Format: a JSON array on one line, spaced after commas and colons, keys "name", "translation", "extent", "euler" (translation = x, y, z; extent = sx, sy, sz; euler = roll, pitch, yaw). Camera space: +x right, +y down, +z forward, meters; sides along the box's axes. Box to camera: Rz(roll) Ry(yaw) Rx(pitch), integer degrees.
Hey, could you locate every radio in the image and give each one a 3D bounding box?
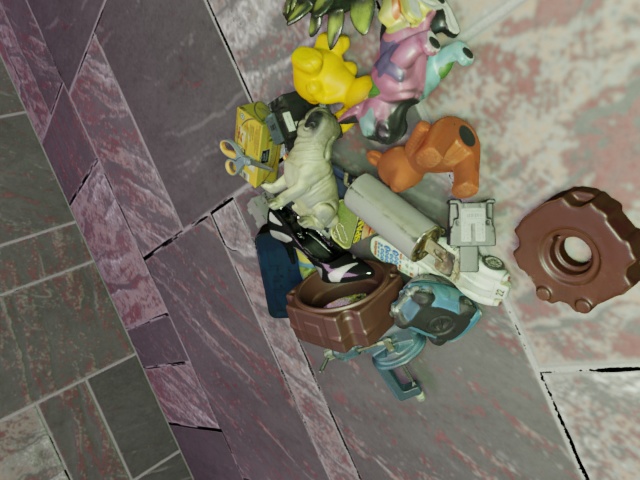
[{"name": "radio", "translation": [-0.069, 0.070, 1.258], "extent": [0.131, 0.073, 0.229], "euler": [-6, 109, 10]}]

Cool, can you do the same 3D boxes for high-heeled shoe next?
[{"name": "high-heeled shoe", "translation": [-0.002, -0.003, 1.037], "extent": [0.249, 0.086, 0.145], "euler": [7, 119, 40]}]

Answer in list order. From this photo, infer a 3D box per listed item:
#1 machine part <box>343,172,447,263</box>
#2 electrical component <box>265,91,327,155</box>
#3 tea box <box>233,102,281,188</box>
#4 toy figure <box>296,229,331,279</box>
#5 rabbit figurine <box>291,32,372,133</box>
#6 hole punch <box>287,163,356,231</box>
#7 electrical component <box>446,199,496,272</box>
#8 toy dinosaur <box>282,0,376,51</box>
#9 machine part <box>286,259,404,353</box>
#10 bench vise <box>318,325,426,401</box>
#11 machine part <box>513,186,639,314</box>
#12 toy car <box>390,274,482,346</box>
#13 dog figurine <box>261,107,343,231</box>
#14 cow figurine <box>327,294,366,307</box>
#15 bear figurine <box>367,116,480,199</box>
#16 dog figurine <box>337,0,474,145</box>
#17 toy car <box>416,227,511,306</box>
[{"name": "machine part", "translation": [0.123, -0.040, 0.933], "extent": [0.243, 0.079, 0.079], "euler": [41, 137, 29]}, {"name": "electrical component", "translation": [-0.040, -0.231, 1.056], "extent": [0.058, 0.134, 0.114], "euler": [-19, 93, 53]}, {"name": "tea box", "translation": [-0.145, -0.220, 1.245], "extent": [0.098, 0.068, 0.169], "euler": [42, 137, 28]}, {"name": "toy figure", "translation": [-0.014, 0.031, 1.159], "extent": [0.082, 0.089, 0.180], "euler": [-113, 18, -67]}, {"name": "rabbit figurine", "translation": [0.040, -0.265, 0.960], "extent": [0.173, 0.122, 0.162], "euler": [26, 133, 20]}, {"name": "hole punch", "translation": [0.003, -0.095, 1.085], "extent": [0.142, 0.092, 0.115], "euler": [33, 141, -1]}, {"name": "electrical component", "translation": [0.237, -0.007, 0.853], "extent": [0.075, 0.048, 0.119], "euler": [3, 92, 6]}, {"name": "toy dinosaur", "translation": [0.054, -0.399, 0.796], "extent": [0.472, 0.105, 0.198], "euler": [0, 74, 59]}, {"name": "machine part", "translation": [0.050, 0.116, 1.037], "extent": [0.201, 0.201, 0.087], "euler": [7, 122, 45]}, {"name": "bench vise", "translation": [0.130, 0.241, 1.089], "extent": [0.240, 0.224, 0.129], "euler": [58, -170, -15]}, {"name": "machine part", "translation": [0.364, 0.015, 0.765], "extent": [0.180, 0.056, 0.179], "euler": [26, 127, 40]}, {"name": "toy car", "translation": [0.200, 0.115, 0.972], "extent": [0.109, 0.161, 0.103], "euler": [-57, 23, 31]}, {"name": "dog figurine", "translation": [0.006, -0.125, 0.973], "extent": [0.190, 0.172, 0.121], "euler": [-52, 39, 18]}, {"name": "cow figurine", "translation": [0.083, 0.149, 1.173], "extent": [0.167, 0.068, 0.098], "euler": [5, 116, 52]}, {"name": "bear figurine", "translation": [0.160, -0.120, 0.880], "extent": [0.120, 0.132, 0.196], "euler": [39, 142, -23]}, {"name": "dog figurine", "translation": [0.112, -0.260, 0.837], "extent": [0.219, 0.108, 0.191], "euler": [-38, 64, 45]}, {"name": "toy car", "translation": [0.238, 0.042, 0.933], "extent": [0.202, 0.056, 0.073], "euler": [35, 134, 35]}]
